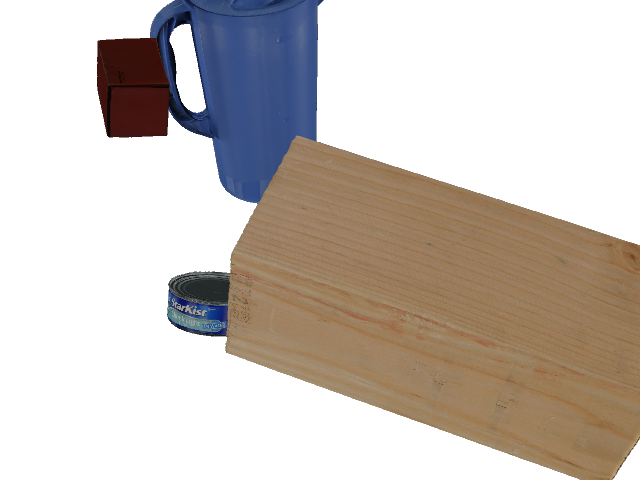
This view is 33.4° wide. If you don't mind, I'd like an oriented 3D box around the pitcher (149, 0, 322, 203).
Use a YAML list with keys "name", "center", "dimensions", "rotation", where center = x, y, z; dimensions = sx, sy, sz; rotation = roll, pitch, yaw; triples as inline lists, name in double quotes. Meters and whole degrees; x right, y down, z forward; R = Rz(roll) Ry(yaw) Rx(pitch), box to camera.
- name: "pitcher"
  center: [-0.073, -0.159, 1.107]
  dimensions: [0.149, 0.243, 0.144]
  rotation: [13, 42, 19]

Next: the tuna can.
- name: "tuna can"
  center: [-0.096, 0.057, 0.968]
  dimensions: [0.086, 0.034, 0.086]
  rotation: [6, 16, -2]

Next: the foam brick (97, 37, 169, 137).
- name: "foam brick"
  center: [-0.160, -0.130, 0.906]
  dimensions: [0.053, 0.051, 0.078]
  rotation: [-4, 40, -15]

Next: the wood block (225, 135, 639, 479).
- name: "wood block"
  center: [0.065, 0.035, 0.544]
  dimensions: [0.206, 0.090, 0.090]
  rotation: [18, -40, 9]
